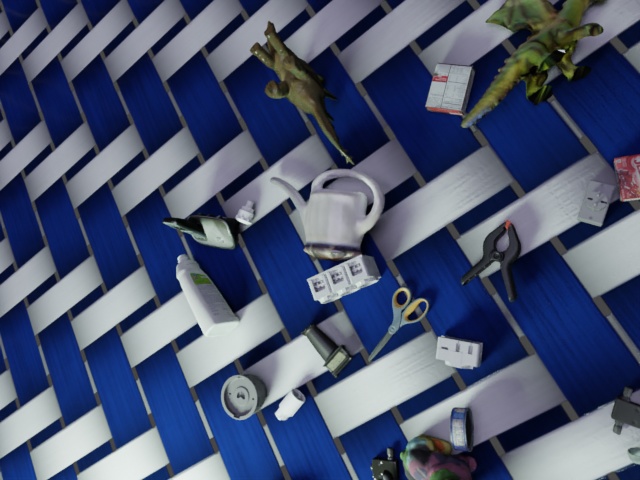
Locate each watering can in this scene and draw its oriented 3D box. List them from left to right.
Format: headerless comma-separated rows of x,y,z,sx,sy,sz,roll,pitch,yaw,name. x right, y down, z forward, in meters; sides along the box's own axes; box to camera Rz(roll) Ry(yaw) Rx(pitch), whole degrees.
0.004,-0.064,1.277,0.348,0.103,0.225,4,85,36,watering can

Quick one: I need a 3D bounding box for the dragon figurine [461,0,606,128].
0.455,-0.436,1.137,0.407,0.120,0.248,-28,55,17,dragon figurine
